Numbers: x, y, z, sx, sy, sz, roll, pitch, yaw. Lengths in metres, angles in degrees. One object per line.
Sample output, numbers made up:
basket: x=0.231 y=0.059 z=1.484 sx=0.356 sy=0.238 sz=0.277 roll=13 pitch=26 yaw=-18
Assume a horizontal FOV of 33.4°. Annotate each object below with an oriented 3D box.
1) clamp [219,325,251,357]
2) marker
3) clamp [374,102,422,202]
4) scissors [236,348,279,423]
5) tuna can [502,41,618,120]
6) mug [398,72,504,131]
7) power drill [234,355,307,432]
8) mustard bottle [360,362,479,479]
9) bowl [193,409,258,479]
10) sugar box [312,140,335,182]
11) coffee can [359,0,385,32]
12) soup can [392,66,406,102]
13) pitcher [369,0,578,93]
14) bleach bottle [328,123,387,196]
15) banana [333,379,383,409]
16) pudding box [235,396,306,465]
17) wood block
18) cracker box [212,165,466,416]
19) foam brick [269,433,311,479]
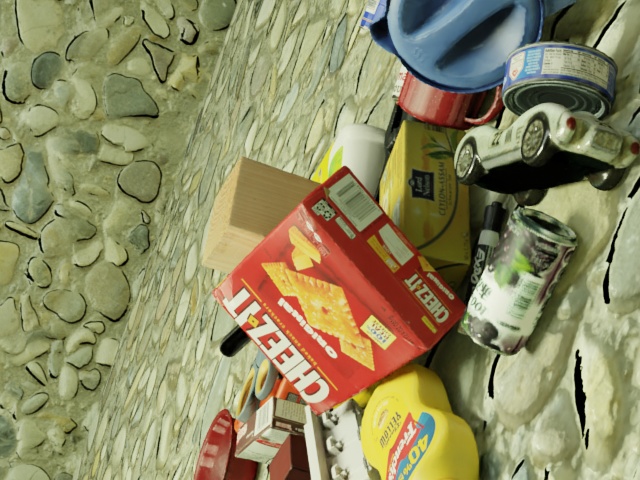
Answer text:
clamp: x=-0.023 y=0.058 z=1.310 sx=0.165 sy=0.036 sz=0.209 roll=-12 pitch=35 yaw=52
marker: x=0.142 y=0.024 z=0.932 sx=0.020 sy=0.020 sz=0.121 roll=158 pitch=128 yaw=-70
clamp: x=0.090 y=-0.098 z=1.205 sx=0.120 sy=0.039 sz=0.171 roll=-52 pitch=19 yaw=38
scissors: x=-0.061 y=0.129 z=1.317 sx=0.096 sy=0.016 sz=0.201 roll=-37 pitch=31 yaw=57
tuna can: x=0.185 y=-0.119 z=0.826 sx=0.086 sy=0.086 sz=0.033 roll=150 pitch=133 yaw=-67
mug: x=0.135 y=-0.154 z=1.052 sx=0.117 sy=0.093 sz=0.081 roll=36 pitch=117 yaw=35
power drill: x=-0.045 y=0.177 z=1.331 sx=0.188 sy=0.057 sz=0.184 roll=-166 pitch=94 yaw=-76
mustard bottle: x=0.086 y=0.181 z=0.878 sx=0.096 sy=0.058 sz=0.192 roll=-61 pitch=18 yaw=12
bowl: x=-0.125 y=0.314 z=1.444 sx=0.162 sy=0.055 sz=0.162 roll=-162 pitch=90 yaw=-74
sugar box: x=0.000 y=-0.040 z=1.429 sx=0.176 sy=0.048 sz=0.093 roll=126 pitch=157 yaw=-44
coffee can: x=0.116 y=-0.289 z=1.208 sx=0.103 sy=0.102 sz=0.140 roll=-122 pitch=51 yaw=-70
soup can: x=0.123 y=-0.189 z=1.140 sx=0.068 sy=0.068 sz=0.102 roll=-145 pitch=73 yaw=-74
pitcher: x=0.149 y=-0.244 z=0.978 sx=0.145 sy=0.149 sz=0.242 roll=-59 pitch=7 yaw=34
bleach bottle: x=0.036 y=-0.005 z=1.238 sx=0.103 sy=0.068 sz=0.250 roll=121 pitch=159 yaw=-60
banana: x=0.039 y=0.147 z=1.121 sx=0.069 sy=0.037 sz=0.198 roll=-60 pitch=9 yaw=-31
pudding box: x=-0.034 y=0.218 z=1.182 sx=0.114 sy=0.090 sz=0.039 roll=132 pitch=150 yaw=-54
wood block: x=-0.008 y=0.001 z=1.116 sx=0.090 sy=0.206 sz=0.090 roll=129 pitch=154 yaw=-52
cracker box: x=0.009 y=0.055 z=0.965 sx=0.072 sy=0.164 sz=0.214 roll=-39 pitch=-2 yaw=-36
foam brick: x=-0.006 y=0.241 z=1.089 sx=0.051 sy=0.078 sz=0.053 roll=-94 pitch=27 yaw=-56
